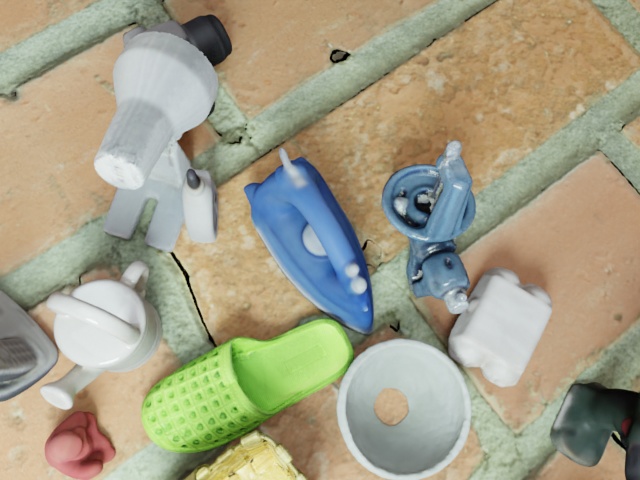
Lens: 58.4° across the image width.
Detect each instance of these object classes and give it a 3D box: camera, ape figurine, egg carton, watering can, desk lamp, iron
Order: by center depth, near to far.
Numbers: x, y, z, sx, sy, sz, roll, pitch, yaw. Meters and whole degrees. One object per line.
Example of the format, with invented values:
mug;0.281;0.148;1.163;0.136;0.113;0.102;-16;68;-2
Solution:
watering can;-0.246;0.103;0.648;0.101;0.194;0.173;5;74;-5
ape figurine;-0.283;0.238;0.660;0.076;0.092;0.078;3;75;-6
desk lamp;-0.203;-0.113;0.701;0.118;0.213;0.203;15;74;-2
iron;0.007;0.003;0.731;0.119;0.141;0.258;-31;81;-13
egg carton;0.240;0.114;0.766;0.107;0.069;0.150;31;74;2
camera;-0.186;-0.252;0.799;0.137;0.100;0.143;-34;81;-14

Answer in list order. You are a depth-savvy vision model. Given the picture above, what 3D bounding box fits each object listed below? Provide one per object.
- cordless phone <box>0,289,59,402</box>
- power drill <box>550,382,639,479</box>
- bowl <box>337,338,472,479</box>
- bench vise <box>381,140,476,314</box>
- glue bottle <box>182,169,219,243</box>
cordless phone;-0.387;0.109;0.634;0.147;0.185;0.094;41;75;5
power drill;0.365;0.227;0.678;0.075;0.208;0.230;31;74;3
bowl;0.099;0.210;0.721;0.167;0.074;0.167;2;75;-6
bench vise;0.161;-0.023;0.715;0.121;0.219;0.207;-30;80;-13
glue bottle;-0.150;-0.052;0.711;0.037;0.173;0.078;2;75;-6
